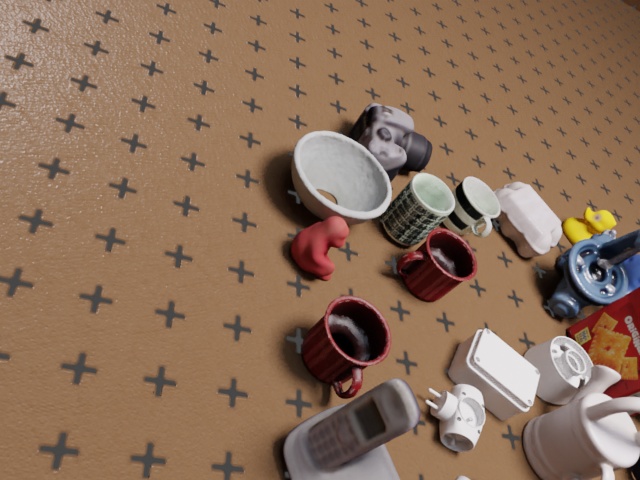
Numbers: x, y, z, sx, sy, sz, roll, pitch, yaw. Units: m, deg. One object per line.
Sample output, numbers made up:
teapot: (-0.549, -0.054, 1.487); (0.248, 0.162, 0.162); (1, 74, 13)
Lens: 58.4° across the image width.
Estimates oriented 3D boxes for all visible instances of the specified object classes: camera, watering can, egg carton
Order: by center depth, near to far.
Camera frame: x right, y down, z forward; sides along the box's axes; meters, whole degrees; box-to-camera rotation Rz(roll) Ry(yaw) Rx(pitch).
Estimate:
watering can: (0.375, 0.250, 0.767); (0.101, 0.193, 0.172); (14, 50, -24)
camera: (0.131, -0.162, 0.993); (0.137, 0.100, 0.143); (18, 49, -21)
egg carton: (0.387, -0.040, 1.088); (0.107, 0.069, 0.150); (-25, 73, -43)

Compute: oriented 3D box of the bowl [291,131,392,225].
bowl: (0.022, -0.082, 0.879); (0.168, 0.074, 0.167); (18, 49, -21)

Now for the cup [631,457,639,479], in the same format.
cup: (0.533, 0.341, 0.870); (0.118, 0.094, 0.091); (-2, 58, -34)

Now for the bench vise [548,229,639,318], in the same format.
bench vise: (0.501, 0.021, 1.008); (0.122, 0.219, 0.207); (31, 45, -9)

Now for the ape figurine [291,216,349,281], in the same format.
ape figurine: (0.007, 0.003, 0.792); (0.076, 0.092, 0.078); (34, 45, -6)

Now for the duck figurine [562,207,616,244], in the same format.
duck figurine: (0.567, -0.022, 1.179); (0.104, 0.086, 0.078); (44, 45, 4)

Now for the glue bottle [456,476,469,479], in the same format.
glue bottle: (0.150, 0.286, 0.609); (0.078, 0.173, 0.037); (48, 45, 8)

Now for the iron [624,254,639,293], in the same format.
iron: (0.691, 0.088, 1.135); (0.259, 0.141, 0.118); (15, 50, -23)

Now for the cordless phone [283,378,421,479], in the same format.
cordless phone: (0.050, 0.230, 0.578); (0.094, 0.184, 0.147); (-11, 63, -38)
